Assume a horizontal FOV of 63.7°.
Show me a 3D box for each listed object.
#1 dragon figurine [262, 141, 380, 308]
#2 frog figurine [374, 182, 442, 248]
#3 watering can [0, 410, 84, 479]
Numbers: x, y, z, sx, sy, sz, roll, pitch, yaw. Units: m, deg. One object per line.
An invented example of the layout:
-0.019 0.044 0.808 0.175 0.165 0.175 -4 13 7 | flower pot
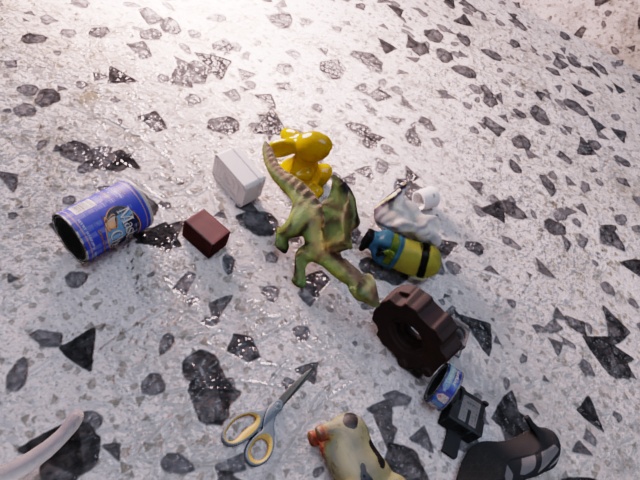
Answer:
0.003 -0.050 1.001 0.123 0.412 0.239 -20 -7 -36 | dragon figurine
0.204 -0.039 1.183 0.122 0.159 0.138 -37 0 10 | frog figurine
-0.451 0.359 0.620 0.224 0.356 0.102 18 -39 -8 | watering can
